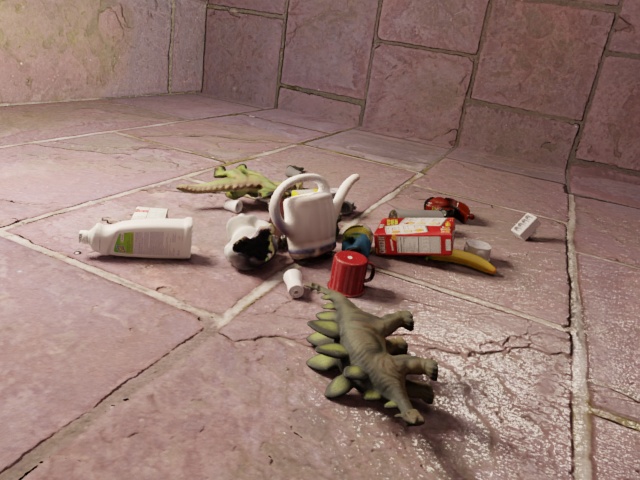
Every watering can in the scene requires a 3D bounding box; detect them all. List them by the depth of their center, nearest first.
[{"bbox_3d":[0.004,-0.070,1.383,0.104,0.223,0.350,2,12,44],"label":"watering can"}]

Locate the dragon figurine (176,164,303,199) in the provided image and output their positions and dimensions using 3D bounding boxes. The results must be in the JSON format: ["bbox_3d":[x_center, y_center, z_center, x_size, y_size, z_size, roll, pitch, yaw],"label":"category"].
[{"bbox_3d":[-0.214,-0.167,1.613,0.243,0.121,0.414,12,20,41],"label":"dragon figurine"}]

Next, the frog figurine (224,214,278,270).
[{"bbox_3d":[-0.181,0.003,1.277,0.121,0.138,0.160,49,-15,-27],"label":"frog figurine"}]
